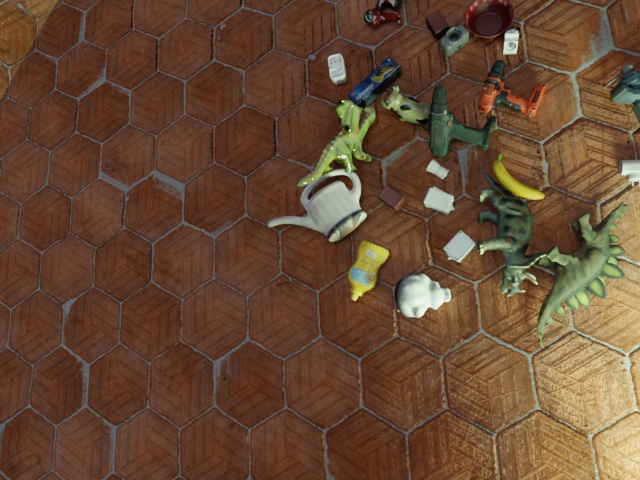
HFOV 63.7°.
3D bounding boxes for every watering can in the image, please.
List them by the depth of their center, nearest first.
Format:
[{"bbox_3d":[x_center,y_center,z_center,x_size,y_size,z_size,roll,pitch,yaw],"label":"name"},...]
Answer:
[{"bbox_3d":[0.005,-0.087,1.733,0.347,0.103,0.227,-38,71,5],"label":"watering can"}]

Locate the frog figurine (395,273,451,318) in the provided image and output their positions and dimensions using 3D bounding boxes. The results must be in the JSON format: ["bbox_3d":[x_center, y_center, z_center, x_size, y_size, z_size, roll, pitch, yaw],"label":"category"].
[{"bbox_3d":[0.314,0.173,1.579,0.159,0.120,0.140,5,60,28],"label":"frog figurine"}]

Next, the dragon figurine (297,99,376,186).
[{"bbox_3d":[0.065,-0.338,1.680,0.123,0.416,0.238,18,123,33],"label":"dragon figurine"}]
